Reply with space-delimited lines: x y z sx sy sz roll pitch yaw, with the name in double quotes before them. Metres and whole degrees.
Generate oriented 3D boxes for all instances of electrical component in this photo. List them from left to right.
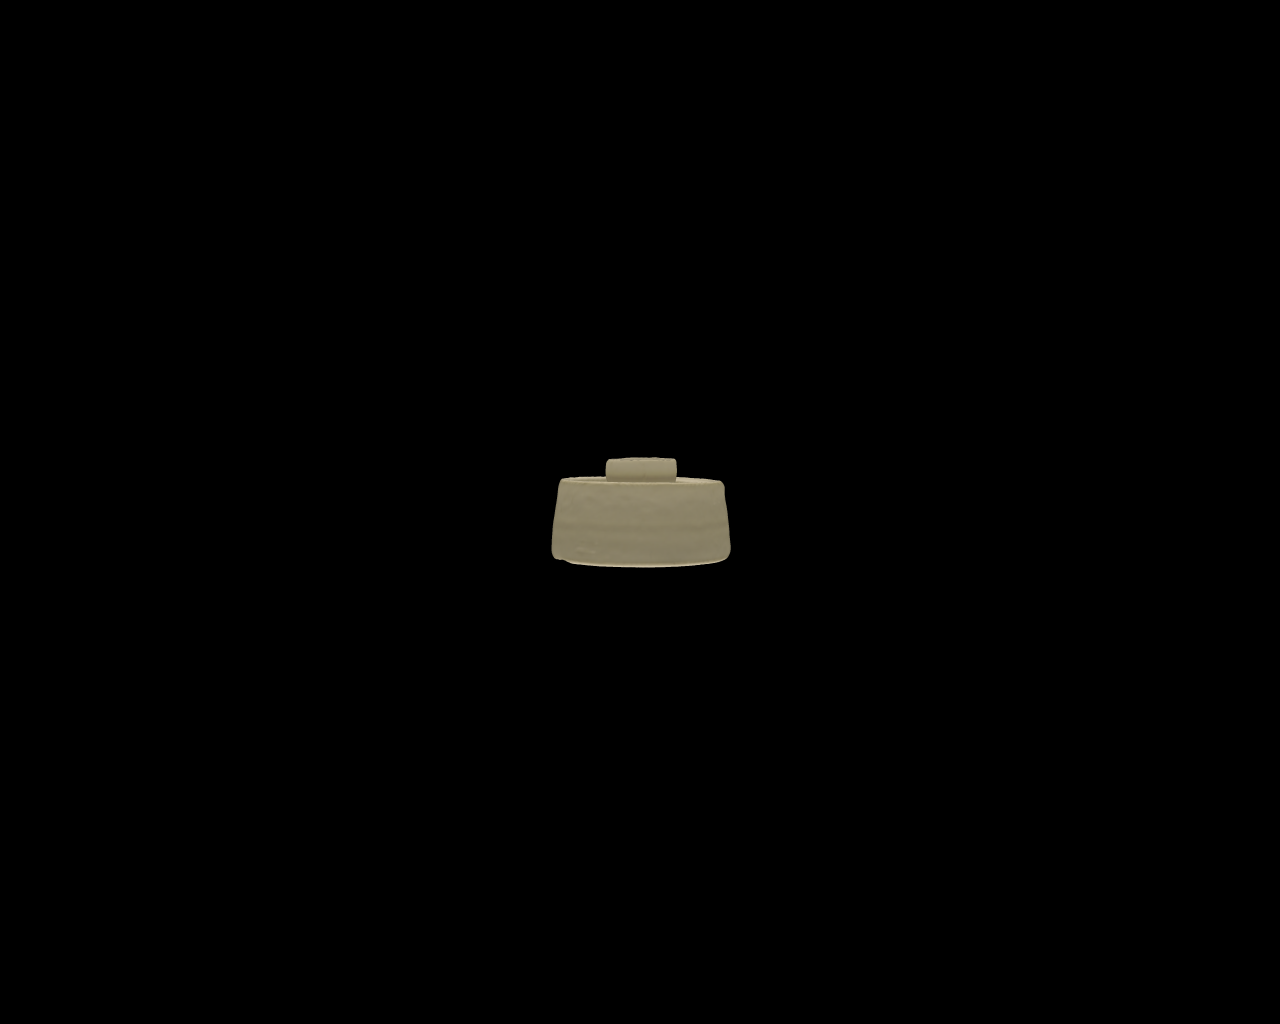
"electrical component" 0.001 -0.003 0.650 0.108 0.060 0.108 0 4 0
